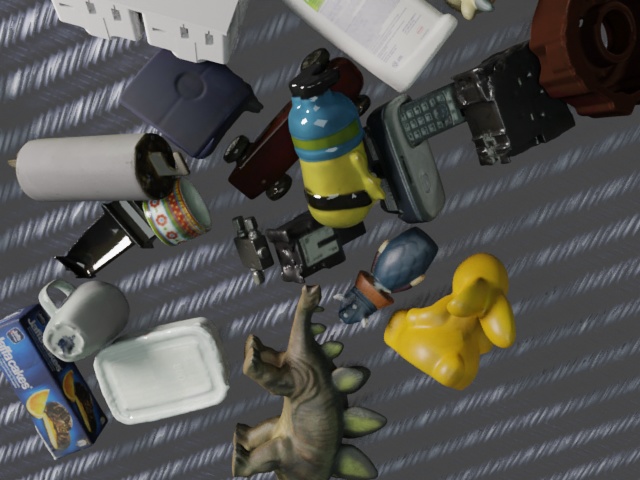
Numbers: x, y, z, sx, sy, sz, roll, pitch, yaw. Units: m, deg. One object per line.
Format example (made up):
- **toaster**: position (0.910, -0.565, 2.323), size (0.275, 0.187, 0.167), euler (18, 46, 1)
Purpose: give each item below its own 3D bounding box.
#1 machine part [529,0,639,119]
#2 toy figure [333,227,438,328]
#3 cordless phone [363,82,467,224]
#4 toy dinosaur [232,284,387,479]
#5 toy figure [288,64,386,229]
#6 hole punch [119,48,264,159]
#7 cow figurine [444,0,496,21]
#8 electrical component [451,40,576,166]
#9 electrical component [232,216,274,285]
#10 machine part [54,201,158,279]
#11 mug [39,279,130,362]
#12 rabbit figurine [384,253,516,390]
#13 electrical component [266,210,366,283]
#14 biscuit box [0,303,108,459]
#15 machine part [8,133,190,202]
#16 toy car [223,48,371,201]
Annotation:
- **machine part**: position (0.308, -0.222, 0.585), size (0.179, 0.056, 0.179), euler (-2, 94, -25)
- **toy figure**: position (0.084, 0.051, 0.690), size (0.154, 0.064, 0.057), euler (-46, 138, 15)
- **cordless phone**: position (0.148, -0.115, 0.644), size (0.184, 0.089, 0.146), euler (-26, 103, -13)
- **toy dinosaur**: position (-0.019, 0.274, 0.726), size (0.199, 0.105, 0.470), euler (6, 109, -5)
- **toy figure**: position (0.010, -0.097, 0.600), size (0.089, 0.082, 0.179), euler (-19, 123, 7)
- **hole punch**: position (-0.152, -0.164, 0.622), size (0.142, 0.092, 0.115), euler (37, 98, -5)
- **cow figurine**: position (0.120, -0.302, 0.560), size (0.195, 0.127, 0.085), euler (20, 109, -35)
- **electrical component**: position (0.229, -0.163, 0.614), size (0.134, 0.058, 0.114), euler (-31, 107, -17)
- **electrical component**: position (-0.083, 0.014, 0.677), size (0.021, 0.063, 0.094), euler (-25, 107, -28)
- **machine part**: position (-0.268, 0.000, 0.689), size (0.139, 0.039, 0.084), euler (-35, 107, 7)
- **mug**: position (-0.305, 0.097, 0.677), size (0.081, 0.107, 0.109), euler (-37, 103, 7)
- **rabbit figurine**: position (0.173, 0.088, 0.665), size (0.122, 0.162, 0.173), euler (34, 84, 4)
- **electrical component**: position (-0.001, -0.002, 0.677), size (0.119, 0.048, 0.074), euler (-31, 109, -33)
- **biscuit box**: position (-0.367, 0.189, 0.724), size (0.059, 0.063, 0.202), euler (-23, 104, 5)
- **machine part**: position (-0.259, -0.082, 0.623), size (0.243, 0.079, 0.079), euler (1, 105, 18)
- **toy car**: position (-0.030, -0.134, 0.645), size (0.202, 0.053, 0.089), euler (-45, 120, 11)
